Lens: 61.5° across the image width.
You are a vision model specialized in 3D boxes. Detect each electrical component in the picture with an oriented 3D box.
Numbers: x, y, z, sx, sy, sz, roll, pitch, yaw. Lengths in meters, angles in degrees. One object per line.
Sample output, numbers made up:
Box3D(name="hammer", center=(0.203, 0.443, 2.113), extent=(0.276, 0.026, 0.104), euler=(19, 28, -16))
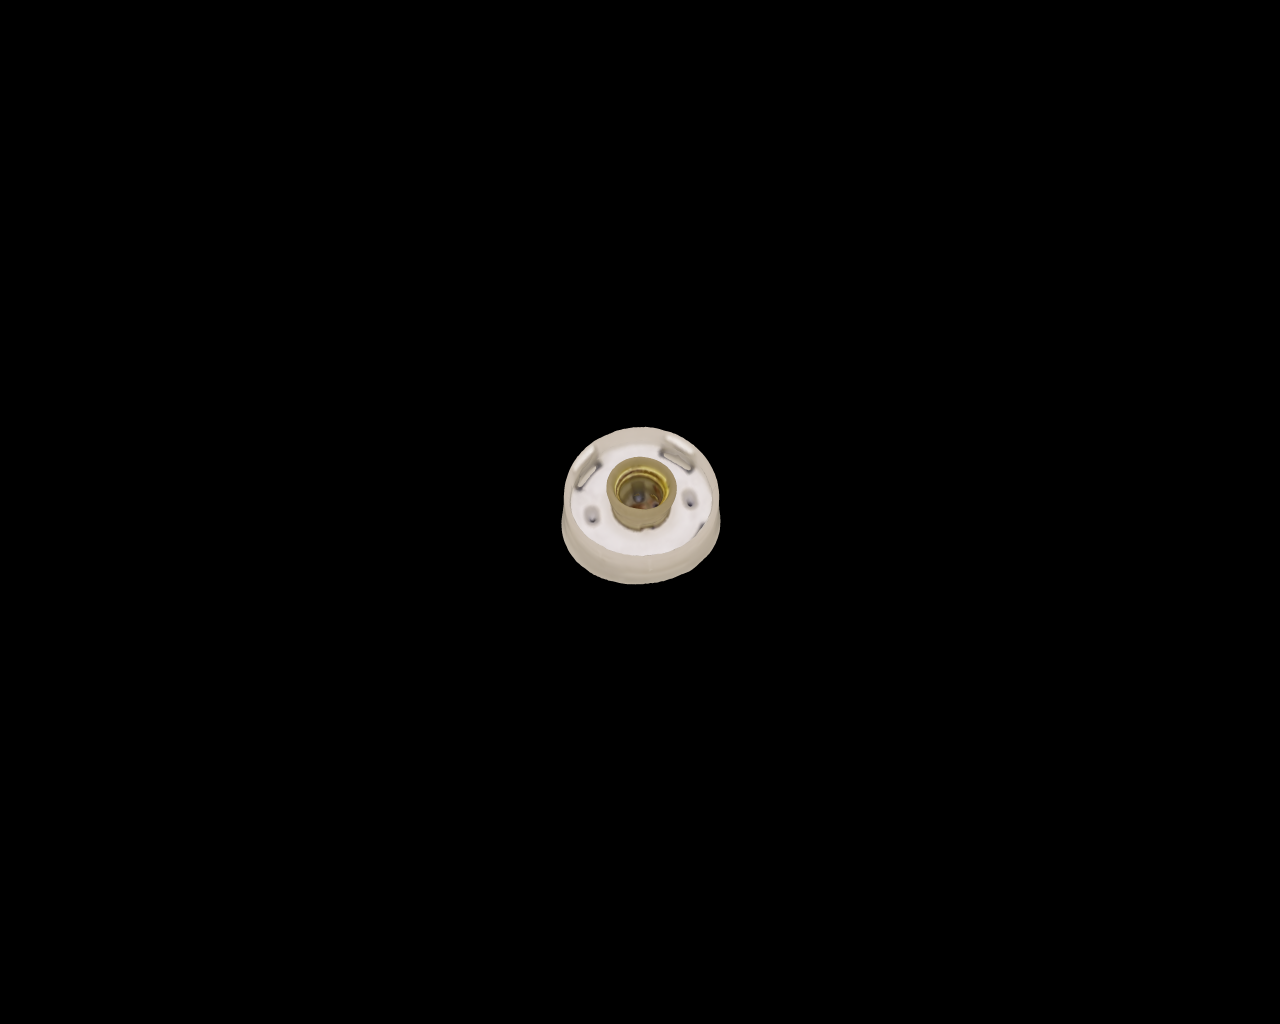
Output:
Box3D(name="electrical component", center=(0.001, -0.003, 0.650), extent=(0.099, 0.099, 0.064), euler=(0, -28, 0))
